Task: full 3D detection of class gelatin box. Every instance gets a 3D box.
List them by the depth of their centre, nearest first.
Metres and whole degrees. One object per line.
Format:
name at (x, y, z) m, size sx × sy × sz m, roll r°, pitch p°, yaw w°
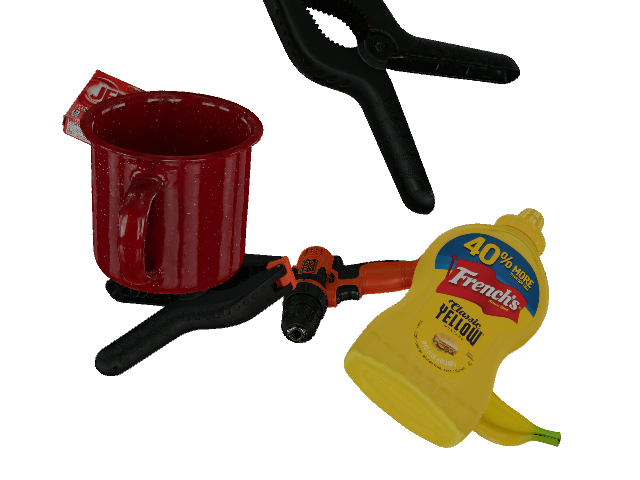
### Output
gelatin box at (-0.194, -0.119, 1.036) m, size 0.089 × 0.073 × 0.030 m, roll 25°, pitch -41°, yaw -2°

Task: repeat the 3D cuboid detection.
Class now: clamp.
clamp at (0.038, -0.126, 0.791) m, size 0.210 × 0.164 × 0.036 m, roll 32°, pitch -30°, yaw -8°
clamp at (-0.106, 0.055, 0.865) m, size 0.171 × 0.039 × 0.120 m, roll -14°, pitch 39°, yaw 13°

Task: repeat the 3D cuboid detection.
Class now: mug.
mug at (-0.080, -0.019, 0.551) m, size 0.093 × 0.081 × 0.117 m, roll 7°, pitch 28°, yaw 3°

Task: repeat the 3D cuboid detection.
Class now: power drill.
power drill at (0.051, 0.060, 1.230) m, size 0.188 × 0.057 × 0.184 m, roll 0°, pitch 28°, yaw 8°

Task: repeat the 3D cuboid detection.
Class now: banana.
banana at (0.145, 0.132, 0.983) m, size 0.069 × 0.037 × 0.198 m, roll 7°, pitch 26°, yaw -22°

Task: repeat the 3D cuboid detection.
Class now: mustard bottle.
mustard bottle at (0.105, 0.045, 0.748) m, size 0.096 × 0.191 × 0.058 m, roll 37°, pitch -31°, yaw 7°
